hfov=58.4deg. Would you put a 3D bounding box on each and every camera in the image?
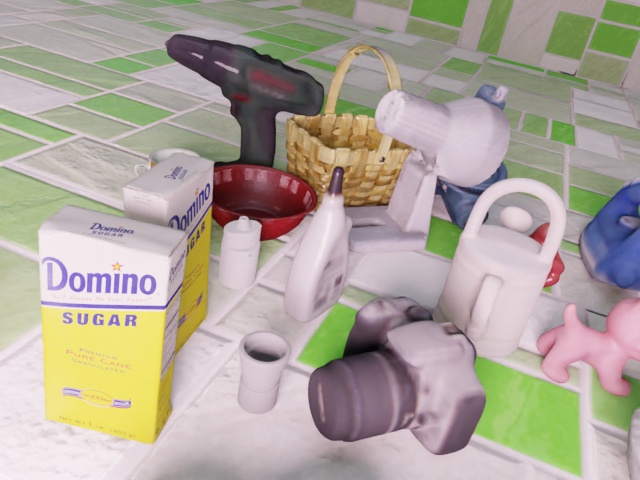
[{"bbox_3d":[0.057,0.113,0.505,0.137,0.101,0.142,-4,33,-26],"label":"camera"}]

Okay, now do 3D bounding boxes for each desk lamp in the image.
[{"bbox_3d":[0.134,-0.097,0.783,0.204,0.213,0.117,-4,33,-25],"label":"desk lamp"}]

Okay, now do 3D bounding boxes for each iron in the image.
[{"bbox_3d":[0.465,-0.022,0.847,0.118,0.141,0.258,13,29,2],"label":"iron"}]

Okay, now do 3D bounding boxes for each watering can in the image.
[{"bbox_3d":[0.196,0.019,0.624,0.101,0.194,0.173,10,29,-3],"label":"watering can"}]

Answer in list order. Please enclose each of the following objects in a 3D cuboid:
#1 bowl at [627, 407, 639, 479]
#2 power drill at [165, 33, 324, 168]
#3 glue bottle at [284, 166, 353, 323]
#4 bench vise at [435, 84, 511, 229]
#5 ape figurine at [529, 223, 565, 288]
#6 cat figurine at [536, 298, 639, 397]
[{"bbox_3d":[0.320,0.210,0.458,0.167,0.075,0.167,9,29,-5],"label":"bowl"},{"bbox_3d":[-0.114,-0.183,0.847,0.230,0.208,0.075,4,30,-13],"label":"power drill"},{"bbox_3d":[0.006,0.002,0.605,0.037,0.173,0.078,28,33,27],"label":"glue bottle"},{"bbox_3d":[0.217,-0.153,0.904,0.122,0.220,0.206,-8,35,-30],"label":"bench vise"},{"bbox_3d":[0.289,0.019,0.762,0.077,0.092,0.076,22,31,17],"label":"ape figurine"},{"bbox_3d":[0.311,0.098,0.606,0.128,0.118,0.067,11,29,-1],"label":"cat figurine"}]
